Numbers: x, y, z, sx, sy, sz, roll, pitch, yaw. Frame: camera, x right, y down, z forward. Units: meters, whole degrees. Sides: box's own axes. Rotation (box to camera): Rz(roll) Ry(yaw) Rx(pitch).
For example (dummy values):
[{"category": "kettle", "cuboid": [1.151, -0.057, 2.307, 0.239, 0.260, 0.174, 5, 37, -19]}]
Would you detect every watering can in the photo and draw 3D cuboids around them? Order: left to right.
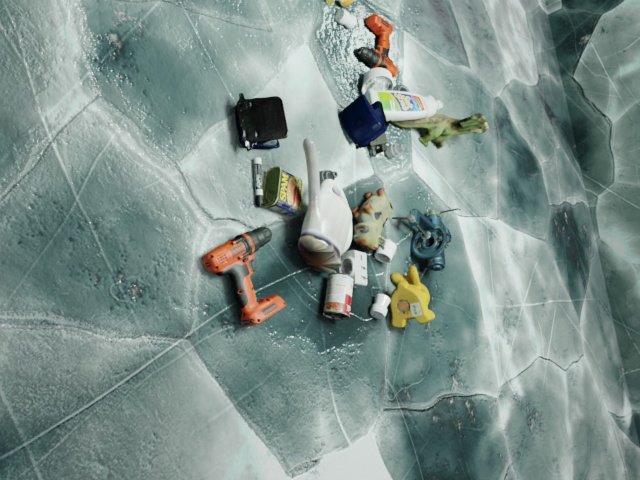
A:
[{"category": "watering can", "cuboid": [0.004, -0.063, 1.258, 0.340, 0.104, 0.229, 58, 40, -47]}]

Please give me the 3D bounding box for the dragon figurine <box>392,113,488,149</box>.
[{"category": "dragon figurine", "cuboid": [0.438, -0.401, 1.749, 0.411, 0.241, 0.122, -3, 86, -48]}]
